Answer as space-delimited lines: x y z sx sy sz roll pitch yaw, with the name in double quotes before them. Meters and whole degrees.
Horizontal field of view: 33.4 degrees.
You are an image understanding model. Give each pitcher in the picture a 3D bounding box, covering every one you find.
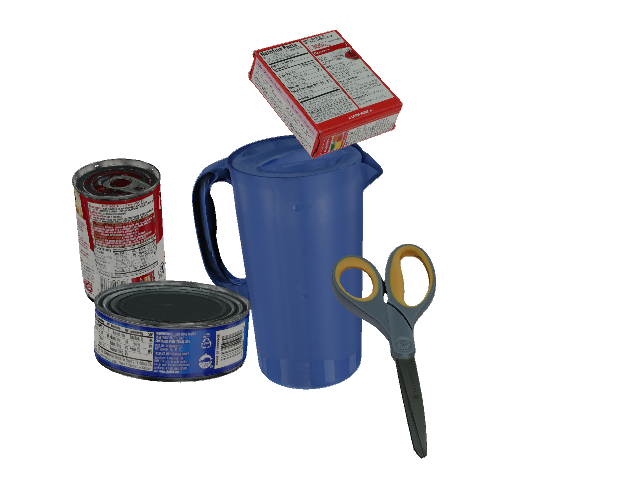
"pitcher" -0.028 0.022 1.073 0.144 0.243 0.149 -21 28 -36

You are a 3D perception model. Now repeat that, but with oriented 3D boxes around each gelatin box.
"gelatin box" 0.002 -0.106 0.757 0.073 0.089 0.030 -22 -31 -29

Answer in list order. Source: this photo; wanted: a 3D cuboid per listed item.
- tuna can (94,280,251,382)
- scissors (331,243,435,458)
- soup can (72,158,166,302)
"tuna can" -0.082 0.049 0.592 0.086 0.034 0.086 4 12 -1
"scissors" 0.047 0.078 0.845 0.096 0.201 0.016 8 -42 6
"soup can" -0.158 -0.005 0.849 0.068 0.102 0.068 1 29 -1
